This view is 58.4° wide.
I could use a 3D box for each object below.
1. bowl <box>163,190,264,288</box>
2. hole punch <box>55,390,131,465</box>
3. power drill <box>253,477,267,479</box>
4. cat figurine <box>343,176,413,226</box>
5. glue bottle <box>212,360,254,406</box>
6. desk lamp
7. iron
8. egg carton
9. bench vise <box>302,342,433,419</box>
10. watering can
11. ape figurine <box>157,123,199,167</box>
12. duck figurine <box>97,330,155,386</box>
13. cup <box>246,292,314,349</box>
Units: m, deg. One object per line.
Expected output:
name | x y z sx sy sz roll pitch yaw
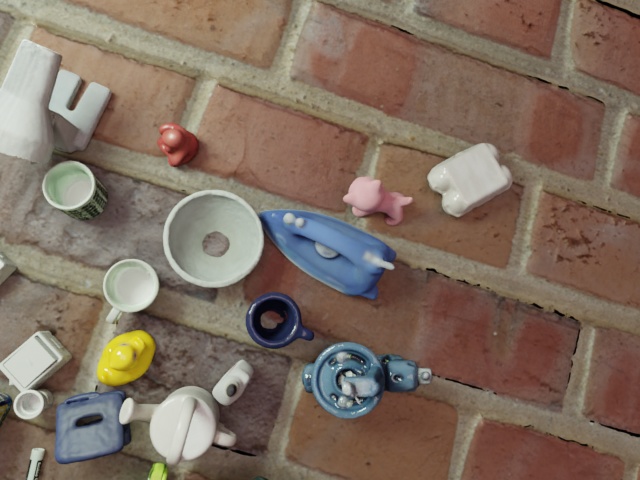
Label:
bowl | -0.181 0.002 0.986 0.167 0.074 0.167 1 82 -8
hole punch | -0.364 0.294 0.910 0.109 0.091 0.101 -10 83 -9
power drill | -0.139 0.456 0.858 0.075 0.208 0.230 35 79 -1
cat figurine | 0.102 -0.076 1.015 0.128 0.117 0.067 10 80 -6
glue bottle | -0.138 0.231 0.909 0.037 0.173 0.078 40 79 0
desk lamp | -0.444 -0.209 0.909 0.118 0.213 0.203 22 79 -4
iron | 0.009 0.003 0.979 0.258 0.141 0.119 26 79 -3
egg carton | 0.280 -0.115 1.071 0.150 0.069 0.107 -30 87 -11
bench vise | 0.081 0.213 0.919 0.207 0.219 0.121 -19 85 -10
watering can | -0.216 0.287 0.879 0.173 0.194 0.101 -3 82 -8
ape figurine | -0.251 -0.169 0.992 0.076 0.092 0.078 3 81 -7
duck figurine | -0.321 0.194 0.933 0.105 0.086 0.077 -44 89 -11
cup | -0.068 0.142 0.972 0.118 0.095 0.092 23 79 -4
